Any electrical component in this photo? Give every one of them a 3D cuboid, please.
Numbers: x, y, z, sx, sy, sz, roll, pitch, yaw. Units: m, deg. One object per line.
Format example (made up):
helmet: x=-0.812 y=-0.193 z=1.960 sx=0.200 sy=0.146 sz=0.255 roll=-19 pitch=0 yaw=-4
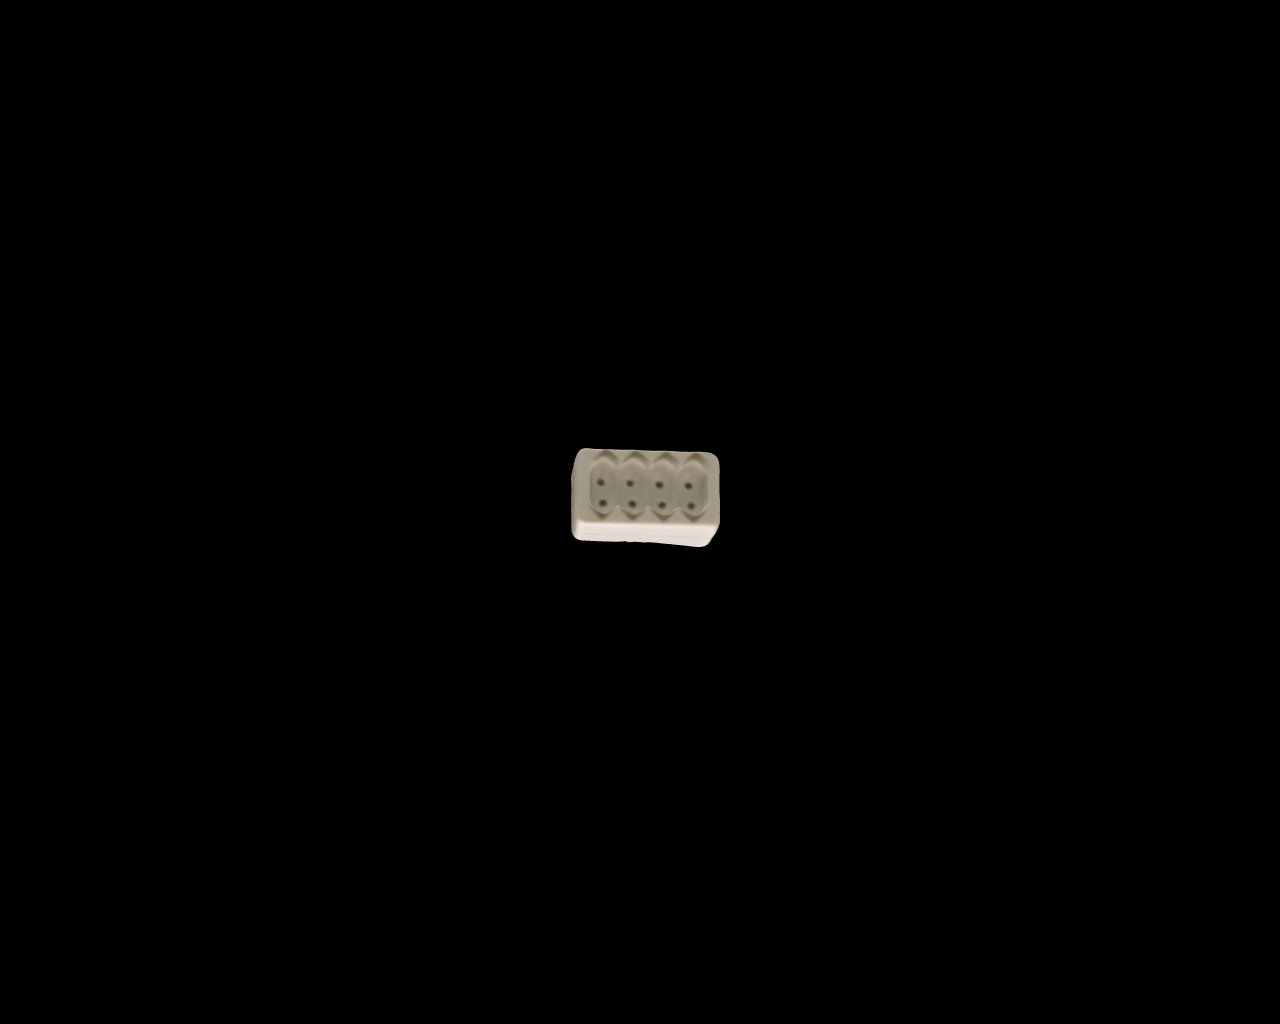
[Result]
electrical component: x=0.001 y=-0.003 z=0.650 sx=0.083 sy=0.047 sz=0.075 roll=2 pitch=-19 yaw=-7
